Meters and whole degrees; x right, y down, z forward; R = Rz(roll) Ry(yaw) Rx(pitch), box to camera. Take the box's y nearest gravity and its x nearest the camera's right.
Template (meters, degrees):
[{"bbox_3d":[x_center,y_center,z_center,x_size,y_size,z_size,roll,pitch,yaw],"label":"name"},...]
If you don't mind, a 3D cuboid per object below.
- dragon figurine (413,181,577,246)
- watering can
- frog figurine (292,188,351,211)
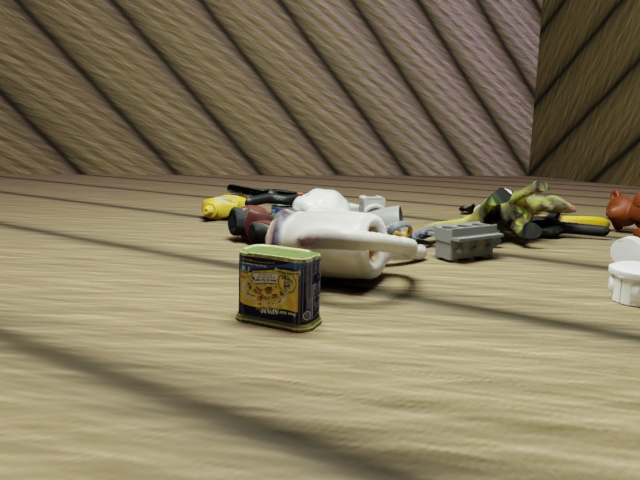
[{"bbox_3d":[0.392,-0.047,1.199,0.410,0.122,0.242,-10,-3,6],"label":"dragon figurine"},{"bbox_3d":[0.052,0.011,0.835,0.224,0.104,0.346,4,-4,22],"label":"watering can"},{"bbox_3d":[0.003,-0.056,1.111,0.137,0.123,0.159,22,0,5],"label":"frog figurine"}]
